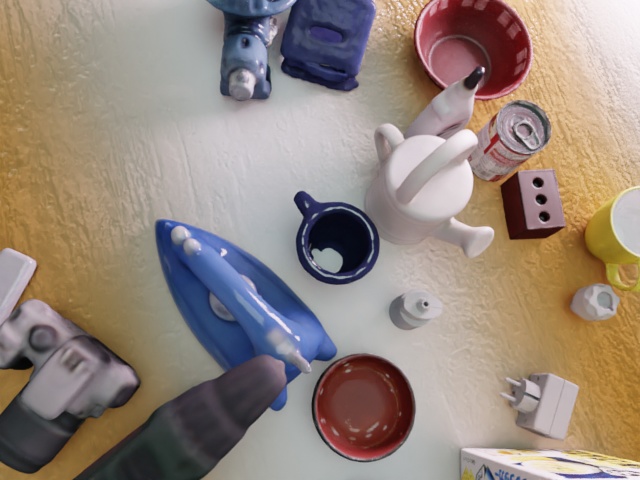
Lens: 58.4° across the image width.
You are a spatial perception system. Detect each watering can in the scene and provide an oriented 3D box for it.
[{"bbox_3d":[0.123,-0.059,0.634,0.173,0.194,0.101,33,75,1],"label":"watering can"}]

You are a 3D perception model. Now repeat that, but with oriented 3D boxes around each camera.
[{"bbox_3d":[-0.280,0.152,0.577,0.143,0.100,0.137,36,75,2],"label":"camera"}]

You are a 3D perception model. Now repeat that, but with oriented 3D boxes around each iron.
[{"bbox_3d":[-0.097,0.056,0.604,0.119,0.141,0.258,-43,85,-15],"label":"iron"}]

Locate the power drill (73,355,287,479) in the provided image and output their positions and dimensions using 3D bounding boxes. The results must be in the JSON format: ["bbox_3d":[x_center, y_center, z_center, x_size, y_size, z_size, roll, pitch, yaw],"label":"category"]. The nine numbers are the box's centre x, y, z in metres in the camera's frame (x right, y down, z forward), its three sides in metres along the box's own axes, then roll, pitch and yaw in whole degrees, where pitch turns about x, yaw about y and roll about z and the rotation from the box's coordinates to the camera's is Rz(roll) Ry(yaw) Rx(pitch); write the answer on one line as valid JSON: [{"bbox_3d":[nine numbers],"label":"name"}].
[{"bbox_3d":[-0.132,0.187,0.533,0.230,0.208,0.075,-37,84,-14],"label":"power drill"}]

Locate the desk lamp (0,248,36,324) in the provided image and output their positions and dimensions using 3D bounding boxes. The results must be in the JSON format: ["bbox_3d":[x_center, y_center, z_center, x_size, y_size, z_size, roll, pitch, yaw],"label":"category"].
[{"bbox_3d":[-0.391,0.070,0.523,0.118,0.213,0.203,23,75,-1],"label":"desk lamp"}]

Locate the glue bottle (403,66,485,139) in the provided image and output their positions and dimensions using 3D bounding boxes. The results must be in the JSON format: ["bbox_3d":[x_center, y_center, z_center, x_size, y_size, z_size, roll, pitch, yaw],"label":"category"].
[{"bbox_3d":[0.153,-0.155,0.672,0.078,0.173,0.037,-29,82,-13],"label":"glue bottle"}]

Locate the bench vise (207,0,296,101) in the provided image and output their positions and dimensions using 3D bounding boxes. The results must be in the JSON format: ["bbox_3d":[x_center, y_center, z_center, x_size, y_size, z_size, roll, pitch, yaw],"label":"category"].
[{"bbox_3d":[-0.071,-0.272,0.645,0.121,0.219,0.207,-14,79,-11],"label":"bench vise"}]

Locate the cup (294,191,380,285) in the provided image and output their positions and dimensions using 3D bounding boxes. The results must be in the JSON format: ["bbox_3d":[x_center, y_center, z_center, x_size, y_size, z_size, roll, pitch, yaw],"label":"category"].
[{"bbox_3d":[0.006,0.002,0.655,0.092,0.095,0.118,-38,84,-14],"label":"cup"}]

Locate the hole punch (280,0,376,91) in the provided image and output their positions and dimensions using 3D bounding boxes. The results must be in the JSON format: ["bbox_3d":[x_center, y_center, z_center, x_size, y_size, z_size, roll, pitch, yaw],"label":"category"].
[{"bbox_3d":[0.010,-0.254,0.719,0.108,0.091,0.101,15,75,-4],"label":"hole punch"}]
